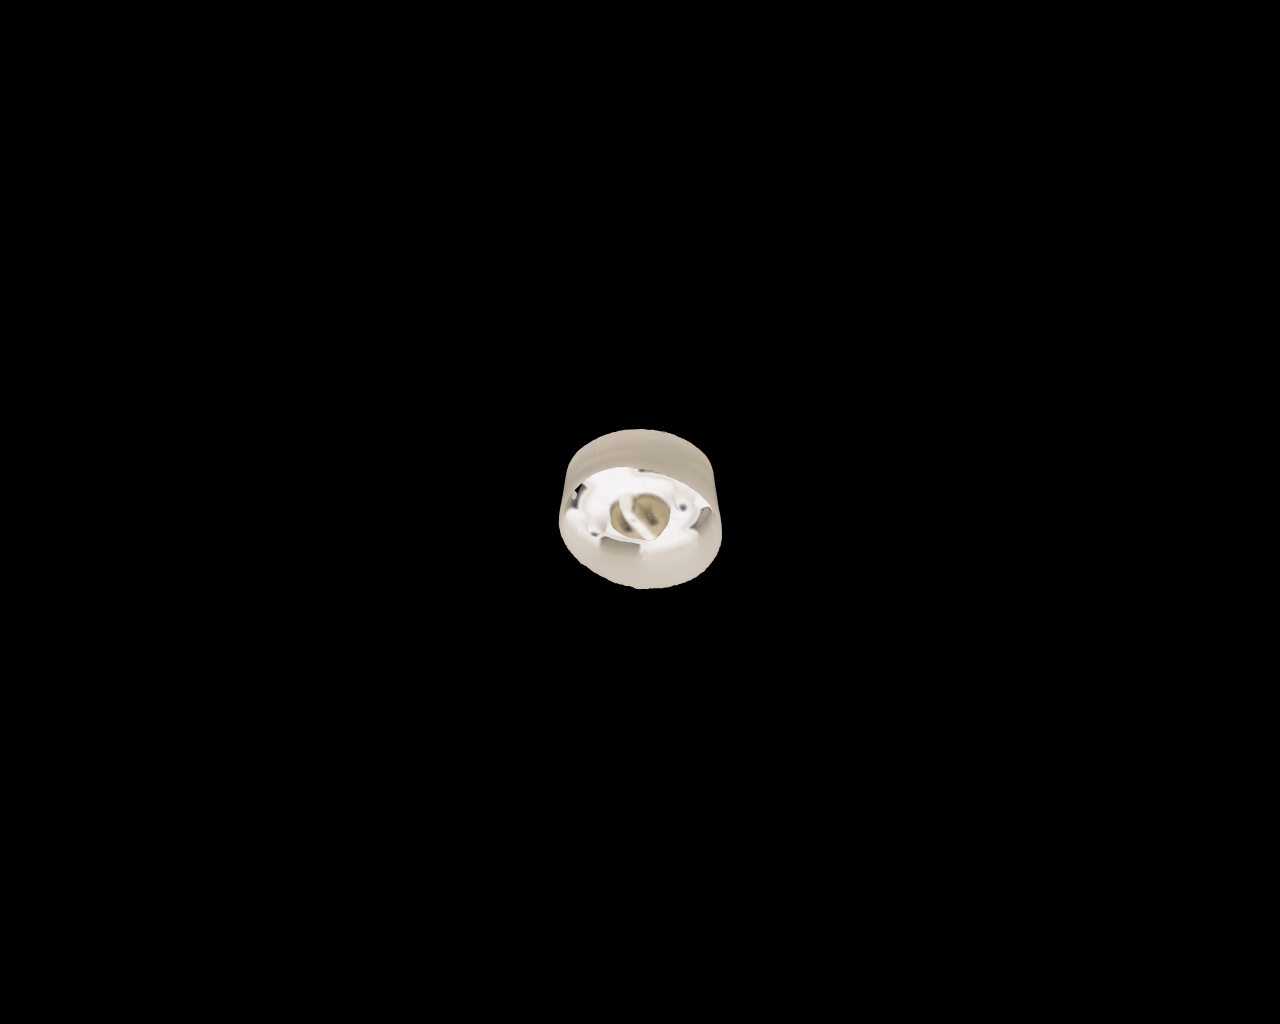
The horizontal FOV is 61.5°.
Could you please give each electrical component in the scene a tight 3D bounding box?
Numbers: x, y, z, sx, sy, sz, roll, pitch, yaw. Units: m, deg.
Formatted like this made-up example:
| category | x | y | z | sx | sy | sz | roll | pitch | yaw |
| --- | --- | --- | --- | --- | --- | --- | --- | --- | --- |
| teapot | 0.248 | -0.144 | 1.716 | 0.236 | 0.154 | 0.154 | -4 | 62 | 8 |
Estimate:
| category | x | y | z | sx | sy | sz | roll | pitch | yaw |
| --- | --- | --- | --- | --- | --- | --- | --- | --- | --- |
| electrical component | 0.001 | -0.003 | 0.650 | 0.099 | 0.064 | 0.099 | 0 | -35 | 0 |
